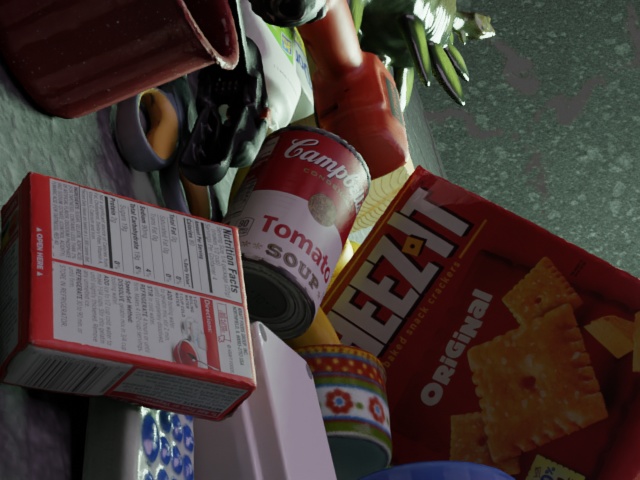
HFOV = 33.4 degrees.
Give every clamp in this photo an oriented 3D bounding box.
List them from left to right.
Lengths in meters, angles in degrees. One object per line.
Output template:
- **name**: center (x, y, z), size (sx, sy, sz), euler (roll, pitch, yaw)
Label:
- **clamp**: center (-0.052, -0.094, 0.606), size (0.171, 0.039, 0.120), euler (-65, 162, -84)

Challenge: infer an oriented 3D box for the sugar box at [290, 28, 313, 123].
- **sugar box**: center (-0.047, -0.193, 0.920), size (0.093, 0.048, 0.176), euler (55, 17, -52)

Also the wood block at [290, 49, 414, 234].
- **wood block**: center (0.023, -0.121, 1.008), size (0.090, 0.091, 0.206), euler (52, 21, -57)

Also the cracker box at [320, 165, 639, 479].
- **cracker box**: center (0.102, 0.074, 0.618), size (0.214, 0.164, 0.072), euler (31, -9, 30)

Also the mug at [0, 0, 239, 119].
- **mug**: center (-0.091, -0.109, 0.472), size (0.117, 0.081, 0.093), euler (-91, 158, -58)

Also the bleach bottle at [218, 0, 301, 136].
- **bleach bottle**: center (-0.059, -0.171, 0.784), size (0.102, 0.068, 0.251), euler (41, 32, -45)

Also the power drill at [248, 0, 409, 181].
- **power drill**: center (0.000, -0.124, 0.614), size (0.184, 0.057, 0.187), euler (-95, 166, -48)

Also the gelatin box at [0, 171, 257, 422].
- **gelatin box**: center (-0.069, 0.022, 0.383), size (0.089, 0.030, 0.073), euler (16, 46, -33)

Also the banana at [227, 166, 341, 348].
- **banana**: center (-0.023, 0.000, 0.646), size (0.037, 0.069, 0.198), euler (78, 8, -51)

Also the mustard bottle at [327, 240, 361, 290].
- **mustard bottle**: center (0.030, 0.058, 0.810), size (0.096, 0.058, 0.191), euler (-98, 164, -51)

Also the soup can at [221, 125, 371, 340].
- **soup can**: center (-0.019, -0.005, 0.584), size (0.068, 0.069, 0.102), euler (61, 39, -37)

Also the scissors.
- **scissors**: center (-0.078, -0.065, 0.625), size (0.201, 0.016, 0.096), euler (-75, 144, -71)

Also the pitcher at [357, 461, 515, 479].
- **pitcher**: center (0.058, 0.231, 0.461), size (0.144, 0.149, 0.243), euler (41, 31, -45)
